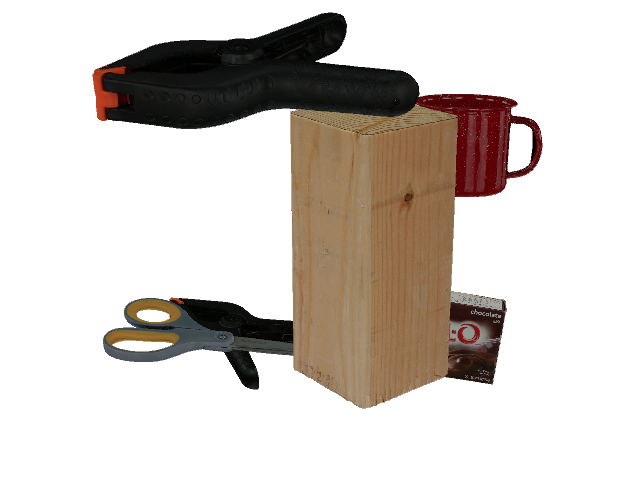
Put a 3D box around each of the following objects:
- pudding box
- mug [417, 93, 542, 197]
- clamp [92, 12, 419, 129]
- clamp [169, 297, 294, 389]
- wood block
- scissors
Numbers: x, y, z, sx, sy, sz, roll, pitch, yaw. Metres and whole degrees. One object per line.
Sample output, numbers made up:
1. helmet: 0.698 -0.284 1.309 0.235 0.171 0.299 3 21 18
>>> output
1. pudding box: 0.139 0.101 1.159 0.113 0.090 0.039 8 23 4
2. mug: 0.141 -0.086 0.965 0.117 0.081 0.093 4 16 13
3. clamp: -0.041 -0.097 0.600 0.171 0.039 0.120 -3 25 -11
4. clamp: -0.105 0.113 1.262 0.210 0.036 0.164 15 23 26
5. wood block: 0.039 0.006 0.798 0.090 0.206 0.090 -15 25 -36
6. scissors: -0.101 0.083 0.996 0.201 0.016 0.096 -2 32 -10
